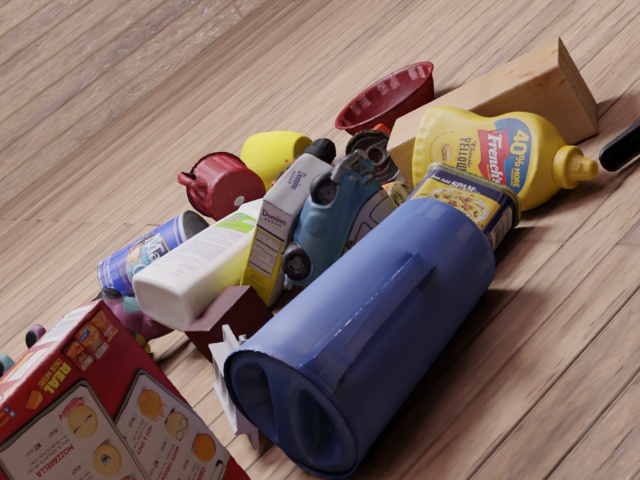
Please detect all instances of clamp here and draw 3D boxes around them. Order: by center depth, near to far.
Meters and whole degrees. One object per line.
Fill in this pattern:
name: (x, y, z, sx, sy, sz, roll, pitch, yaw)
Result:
clamp: (0.369, -0.140, 0.983, 0.209, 0.036, 0.165, -46, 22, -29)

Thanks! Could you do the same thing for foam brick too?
foam brick: (-0.099, 0.094, 1.177, 0.053, 0.051, 0.078, -6, 34, 53)

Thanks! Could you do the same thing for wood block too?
wood block: (0.187, -0.125, 1.165, 0.206, 0.090, 0.090, -26, 21, 25)

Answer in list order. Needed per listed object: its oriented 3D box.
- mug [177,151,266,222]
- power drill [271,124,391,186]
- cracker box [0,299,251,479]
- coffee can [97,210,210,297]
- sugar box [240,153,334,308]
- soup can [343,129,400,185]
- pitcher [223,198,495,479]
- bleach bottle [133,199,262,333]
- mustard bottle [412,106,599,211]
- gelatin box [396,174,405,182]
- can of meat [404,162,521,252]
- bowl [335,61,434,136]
mug: (-0.131, -0.066, 1.399, 0.082, 0.117, 0.093, 34, 104, 61)
power drill: (0.018, -0.093, 1.424, 0.188, 0.057, 0.184, -18, 29, 46)
cracker box: (-0.172, 0.181, 0.845, 0.072, 0.213, 0.164, -20, 24, 42)
coffee can: (-0.207, 0.037, 1.409, 0.140, 0.102, 0.102, -29, 20, 16)
sugar box: (-0.040, -0.007, 1.184, 0.093, 0.048, 0.176, -51, -15, -39)
soup can: (0.054, -0.078, 1.249, 0.068, 0.068, 0.102, -42, -9, -19)
pitcher: (0.047, 0.067, 0.884, 0.149, 0.145, 0.242, 8, 41, 43)
bleach bottle: (-0.103, 0.014, 1.285, 0.103, 0.068, 0.250, 17, 40, 36)
mustard bottle: (0.183, -0.078, 1.051, 0.192, 0.096, 0.058, 11, 3, 40)
gelatin box: (0.118, -0.103, 1.318, 0.089, 0.030, 0.073, -20, 24, 35)
can of meat: (0.127, -0.017, 1.016, 0.102, 0.057, 0.083, 23, 55, 27)
bowl: (0.102, -0.183, 1.494, 0.162, 0.055, 0.162, -31, 20, 12)
